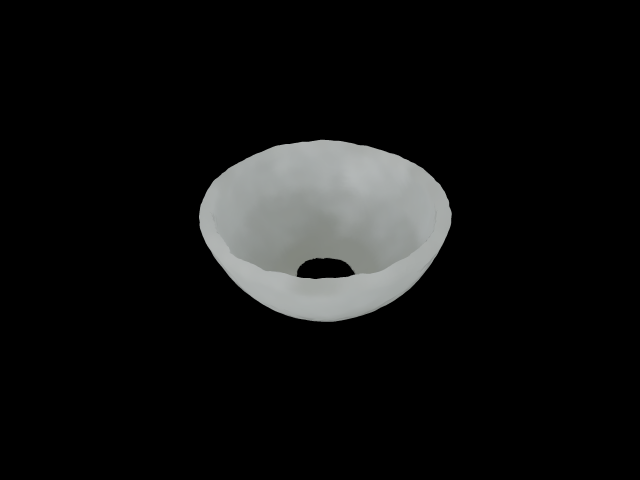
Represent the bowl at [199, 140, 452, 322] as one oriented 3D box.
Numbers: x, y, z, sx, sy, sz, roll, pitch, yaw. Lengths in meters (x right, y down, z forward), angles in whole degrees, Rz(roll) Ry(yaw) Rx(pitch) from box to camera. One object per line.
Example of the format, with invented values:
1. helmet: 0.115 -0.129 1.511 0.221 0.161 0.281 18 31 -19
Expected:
1. bowl: 0.004 0.001 0.400 0.167 0.075 0.167 0 39 0
